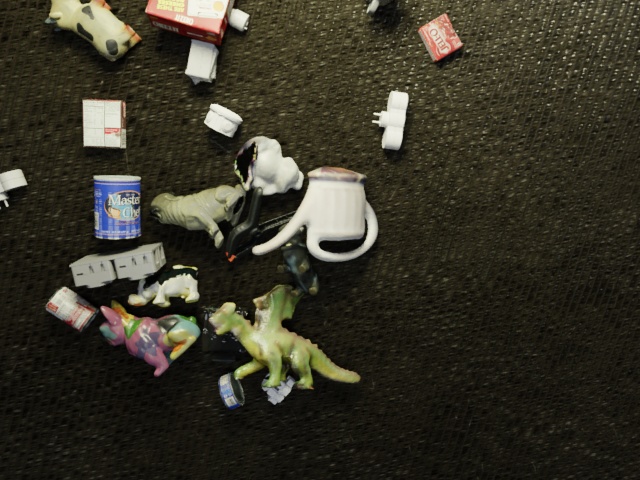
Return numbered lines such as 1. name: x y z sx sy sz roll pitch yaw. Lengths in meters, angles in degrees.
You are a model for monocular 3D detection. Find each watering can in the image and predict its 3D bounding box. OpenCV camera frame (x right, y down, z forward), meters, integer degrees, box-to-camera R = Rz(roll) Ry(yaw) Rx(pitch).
1. watering can: 0.004 -0.060 1.201 0.348 0.104 0.224 1 90 -36

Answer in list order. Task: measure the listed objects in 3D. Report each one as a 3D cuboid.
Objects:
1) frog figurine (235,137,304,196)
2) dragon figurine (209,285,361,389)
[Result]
1. frog figurine: -0.118 -0.175 1.239 0.159 0.122 0.137 2 90 -41
2. dragon figurine: -0.077 0.231 1.261 0.409 0.121 0.245 8 79 -28
